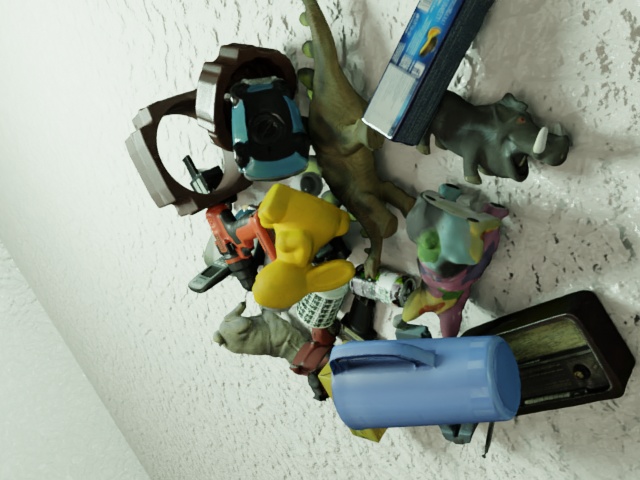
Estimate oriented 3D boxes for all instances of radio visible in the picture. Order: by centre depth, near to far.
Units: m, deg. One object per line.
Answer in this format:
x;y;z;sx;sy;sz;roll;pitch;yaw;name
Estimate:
0.303;0.168;0.757;0.131;0.073;0.229;56;140;1;radio

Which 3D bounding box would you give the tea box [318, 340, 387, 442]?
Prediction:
0.078;0.285;1.014;0.068;0.098;0.169;1;125;44;tea box

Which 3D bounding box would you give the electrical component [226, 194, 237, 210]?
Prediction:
-0.202;-0.105;1.117;0.063;0.021;0.093;29;133;30;electrical component

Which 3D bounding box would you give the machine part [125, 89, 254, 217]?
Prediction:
-0.229;-0.158;0.973;0.087;0.201;0.201;-15;104;51;machine part

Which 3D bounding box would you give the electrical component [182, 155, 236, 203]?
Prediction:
-0.226;-0.118;1.074;0.075;0.048;0.119;-27;93;56;electrical component

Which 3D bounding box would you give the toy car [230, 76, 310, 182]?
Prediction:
-0.079;-0.151;0.787;0.103;0.109;0.161;113;144;-73;toy car

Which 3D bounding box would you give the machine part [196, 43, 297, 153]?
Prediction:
-0.114;-0.219;0.840;0.056;0.179;0.179;24;130;36;machine part

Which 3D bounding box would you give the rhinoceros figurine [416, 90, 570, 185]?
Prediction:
0.209;-0.129;0.665;0.191;0.073;0.112;31;120;33;rhinoceros figurine

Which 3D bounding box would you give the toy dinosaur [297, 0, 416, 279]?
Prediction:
0.033;-0.159;0.794;0.199;0.105;0.470;11;118;44;toy dinosaur

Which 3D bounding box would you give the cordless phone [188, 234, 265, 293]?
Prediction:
-0.213;0.048;1.104;0.147;0.184;0.088;14;129;38;cordless phone

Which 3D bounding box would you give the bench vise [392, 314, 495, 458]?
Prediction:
0.179;0.226;0.887;0.224;0.129;0.240;3;121;41;bench vise

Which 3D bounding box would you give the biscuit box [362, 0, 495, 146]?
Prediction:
0.128;-0.216;0.637;0.059;0.063;0.202;43;118;33;biscuit box

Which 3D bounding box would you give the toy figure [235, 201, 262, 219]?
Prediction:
-0.109;-0.043;1.042;0.064;0.058;0.155;30;153;-36;toy figure

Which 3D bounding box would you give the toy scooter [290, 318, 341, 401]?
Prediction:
0.001;0.251;1.062;0.075;0.135;0.183;5;120;41;toy scooter

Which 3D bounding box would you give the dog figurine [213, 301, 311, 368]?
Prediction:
-0.109;0.223;1.132;0.191;0.172;0.121;42;149;27;dog figurine

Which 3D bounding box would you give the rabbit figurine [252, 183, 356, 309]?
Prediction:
-0.034;0.023;0.786;0.162;0.173;0.122;25;168;-13;rabbit figurine

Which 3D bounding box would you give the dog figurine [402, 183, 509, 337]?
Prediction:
0.169;0.044;0.740;0.109;0.191;0.219;23;114;25;dog figurine

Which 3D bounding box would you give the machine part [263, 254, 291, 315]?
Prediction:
-0.076;0.062;1.059;0.079;0.079;0.243;37;137;22;machine part

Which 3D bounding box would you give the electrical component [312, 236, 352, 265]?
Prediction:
-0.002;-0.003;0.906;0.058;0.134;0.115;-38;89;7;electrical component

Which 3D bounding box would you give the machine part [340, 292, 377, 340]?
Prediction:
0.074;0.142;0.996;0.084;0.039;0.138;36;138;35;machine part
